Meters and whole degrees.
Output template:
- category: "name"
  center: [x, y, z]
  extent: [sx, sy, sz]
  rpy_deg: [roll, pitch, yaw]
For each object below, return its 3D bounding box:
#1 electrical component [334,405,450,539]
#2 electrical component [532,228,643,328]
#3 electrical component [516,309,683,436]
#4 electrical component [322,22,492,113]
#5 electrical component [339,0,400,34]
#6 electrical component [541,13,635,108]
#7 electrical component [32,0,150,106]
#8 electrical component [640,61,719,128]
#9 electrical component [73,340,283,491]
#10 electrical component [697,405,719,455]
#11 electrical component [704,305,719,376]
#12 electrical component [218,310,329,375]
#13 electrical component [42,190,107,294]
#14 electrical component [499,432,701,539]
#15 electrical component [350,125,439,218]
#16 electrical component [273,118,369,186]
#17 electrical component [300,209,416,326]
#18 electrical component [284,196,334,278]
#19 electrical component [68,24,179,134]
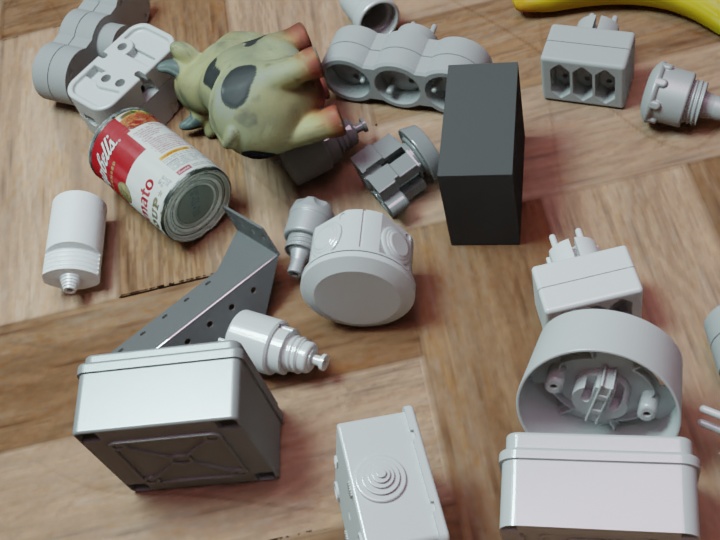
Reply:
- category: "electrical component"
  center: [0.016, 0.143, 0.647]
  extent: [0.048, 0.099, 0.099]
  rpy_deg: [-9, 54, -9]
- category: "electrical component"
  center: [0.151, 0.003, 0.741]
  extent: [0.066, 0.047, 0.076]
  rpy_deg: [-13, 54, 3]
- category: "electrical component"
  center: [0.150, 0.073, 0.666]
  extent: [0.099, 0.099, 0.064]
  rpy_deg: [8, 52, 18]
- category: "electrical component"
  center: [0.042, -0.177, 0.884]
  extent: [0.138, 0.052, 0.073]
  rpy_deg: [11, 59, 19]
- category: "electrical component"
  center: [0.007, -0.227, 0.935]
  extent: [0.040, 0.040, 0.046]
  rpy_deg: [-28, 49, -7]
- category: "electrical component"
  center: [0.186, -0.175, 0.854]
  extent: [0.066, 0.047, 0.076]
  rpy_deg: [11, 60, 19]
- category: "electrical component"
  center: [-0.225, -0.203, 0.963]
  extent: [0.074, 0.052, 0.138]
  rpy_deg: [15, 61, 22]
- category: "electrical component"
  center: [0.246, -0.128, 0.811]
  extent: [0.062, 0.048, 0.048]
  rpy_deg: [18, 62, 15]
- category: "electrical component"
  center: [-0.115, 0.098, 0.700]
  extent: [0.109, 0.108, 0.056]
  rpy_deg: [-7, 58, 8]
- category: "electrical component"
  center: [0.240, 0.101, 0.643]
  extent: [0.077, 0.065, 0.047]
  rpy_deg: [21, 63, 24]
- category: "electrical component"
  center: [0.294, 0.051, 0.672]
  extent: [0.138, 0.052, 0.073]
  rpy_deg: [-10, 55, 6]
- category: "electrical component"
  center: [-0.059, 0.055, 0.758]
  extent: [0.078, 0.040, 0.040]
  rpy_deg: [15, 61, 22]
- category: "electrical component"
  center: [-0.223, -0.017, 0.842]
  extent: [0.043, 0.043, 0.081]
  rpy_deg: [-8, 55, 7]
- category: "electrical component"
  center: [0.141, 0.136, 0.635]
  extent: [0.113, 0.078, 0.057]
  rpy_deg: [0, 59, 13]
- category: "electrical component"
  center: [0.031, -0.079, 0.826]
  extent: [0.055, 0.048, 0.066]
  rpy_deg: [-36, 56, -3]
- category: "electrical component"
  center: [-0.030, -0.098, 0.855]
  extent: [0.078, 0.040, 0.040]
  rpy_deg: [-27, 55, -6]
- category: "electrical component"
  center: [0.000, 0.000, 0.759]
  extent: [0.080, 0.080, 0.051]
  rpy_deg: [-3, 51, 11]
- category: "electrical component"
  center: [-0.041, -0.023, 0.811]
  extent: [0.035, 0.035, 0.061]
  rpy_deg: [6, 61, 17]
- category: "electrical component"
  center: [-0.194, -0.155, 0.919]
  extent: [0.054, 0.059, 0.095]
  rpy_deg: [30, 68, 28]
